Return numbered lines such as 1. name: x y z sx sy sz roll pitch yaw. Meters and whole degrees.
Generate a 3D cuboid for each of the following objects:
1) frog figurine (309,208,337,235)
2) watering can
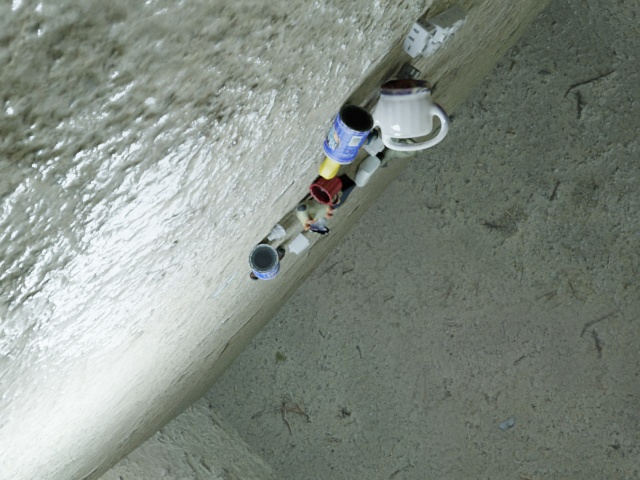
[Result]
1. frog figurine: 0.007 -0.109 2.159 0.123 0.161 0.136 5 -14 9
2. watering can: 0.222 -0.380 1.588 0.347 0.220 0.106 0 26 14
